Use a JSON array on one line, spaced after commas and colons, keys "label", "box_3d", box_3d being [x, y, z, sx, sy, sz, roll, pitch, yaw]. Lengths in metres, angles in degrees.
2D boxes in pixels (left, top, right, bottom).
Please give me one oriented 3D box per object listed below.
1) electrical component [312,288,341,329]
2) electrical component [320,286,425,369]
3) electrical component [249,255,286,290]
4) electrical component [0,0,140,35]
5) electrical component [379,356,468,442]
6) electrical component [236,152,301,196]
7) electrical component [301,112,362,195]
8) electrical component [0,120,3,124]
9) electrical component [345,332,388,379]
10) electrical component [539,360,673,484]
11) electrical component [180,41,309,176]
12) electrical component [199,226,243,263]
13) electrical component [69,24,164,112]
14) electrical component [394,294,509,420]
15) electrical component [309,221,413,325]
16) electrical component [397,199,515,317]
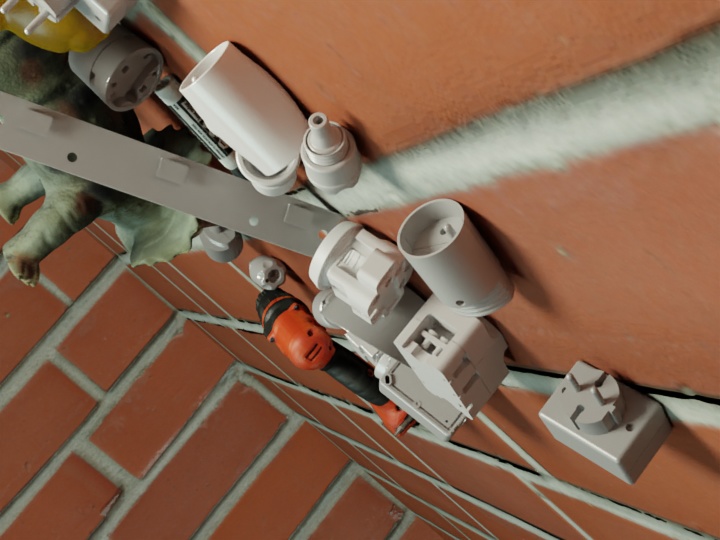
[{"label": "electrical component", "box_3d": [-0.019, 0.037, 1.035, 0.040, 0.040, 0.078, 42, 168, -12]}, {"label": "electrical component", "box_3d": [0.022, 0.045, 0.876, 0.099, 0.064, 0.099, 38, 168, 9]}, {"label": "electrical component", "box_3d": [-0.106, 0.000, 1.183, 0.035, 0.035, 0.061, 46, 170, -28]}, {"label": "electrical component", "box_3d": [-0.189, -0.179, 0.667, 0.083, 0.075, 0.047, 42, 168, -10]}, {"label": "electrical component", "box_3d": [0.061, 0.103, 0.977, 0.096, 0.061, 0.061, 38, 168, 10]}, {"label": "electrical component", "box_3d": [-0.063, -0.074, 0.757, 0.044, 0.044, 0.065, 39, 173, 4]}, {"label": "electrical component", "box_3d": [-0.019, -0.073, 0.643, 0.035, 0.035, 0.061, 35, 165, 23]}, {"label": "electrical component", "box_3d": [-0.294, -0.168, 0.982, 0.064, 0.099, 0.099, 38, 170, 42]}, {"label": "electrical component", "box_3d": [0.022, 0.076, 1.044, 0.055, 0.048, 0.066, 43, 171, 26]}, {"label": "electrical component", "box_3d": [0.151, 0.088, 0.681, 0.066, 0.047, 0.076, 30, 166, 41]}, {"label": "electrical component", "box_3d": [-0.078, -0.102, 0.690, 0.077, 0.043, 0.079, 44, 168, -22]}, {"label": "electrical component", "box_3d": [-0.150, -0.038, 1.152, 0.043, 0.043, 0.081, 38, 168, 8]}, {"label": "electrical component", "box_3d": [-0.183, -0.154, 0.800, 0.047, 0.055, 0.055, 40, 169, 19]}, {"label": "electrical component", "box_3d": [0.073, 0.062, 0.806, 0.050, 0.055, 0.089, 32, 166, 35]}, {"label": "electrical component", "box_3d": [0.000, 0.000, 0.798, 0.057, 0.058, 0.078, 33, 167, 17]}, {"label": "electrical component", "box_3d": [0.060, 0.000, 0.642, 0.043, 0.043, 0.081, 27, 163, 48]}]
